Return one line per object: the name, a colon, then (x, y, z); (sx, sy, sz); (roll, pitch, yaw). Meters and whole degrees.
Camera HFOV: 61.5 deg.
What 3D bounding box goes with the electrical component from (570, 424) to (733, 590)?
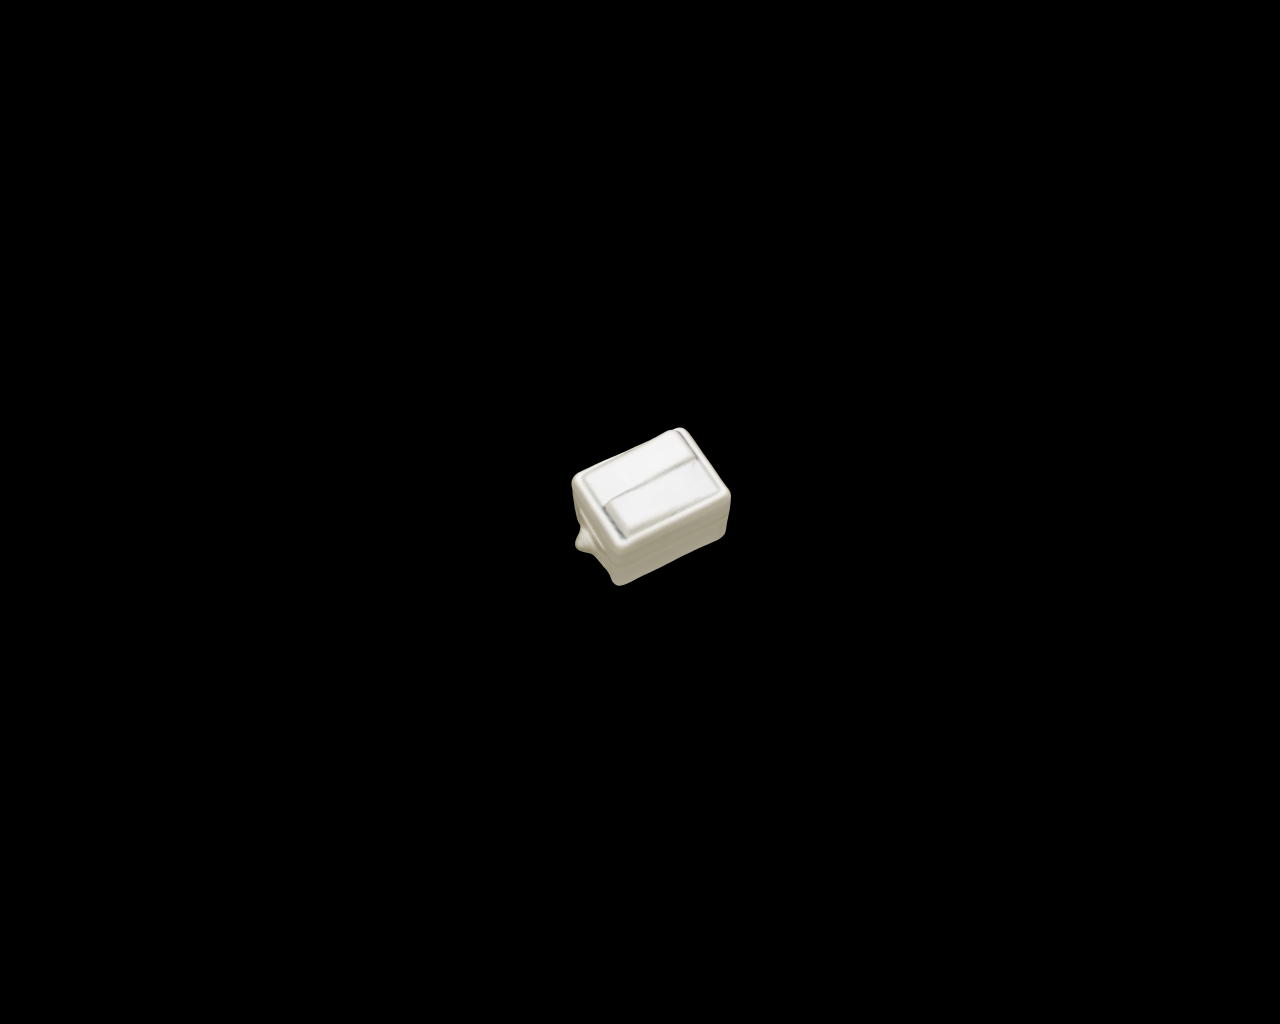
electrical component: (0.001, -0.003, 0.650); (0.096, 0.062, 0.061); (-25, -27, -14)
